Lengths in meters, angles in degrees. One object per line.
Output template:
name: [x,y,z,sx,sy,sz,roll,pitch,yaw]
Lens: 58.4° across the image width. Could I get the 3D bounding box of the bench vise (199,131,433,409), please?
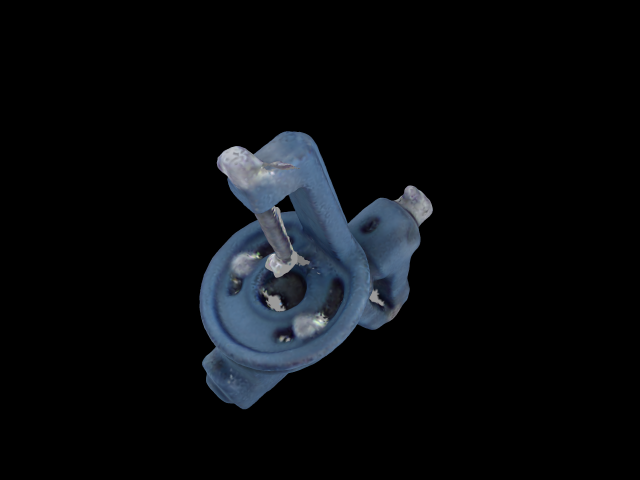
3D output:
bench vise: [-0.006,-0.003,0.404,0.121,0.220,0.208,24,51,21]
